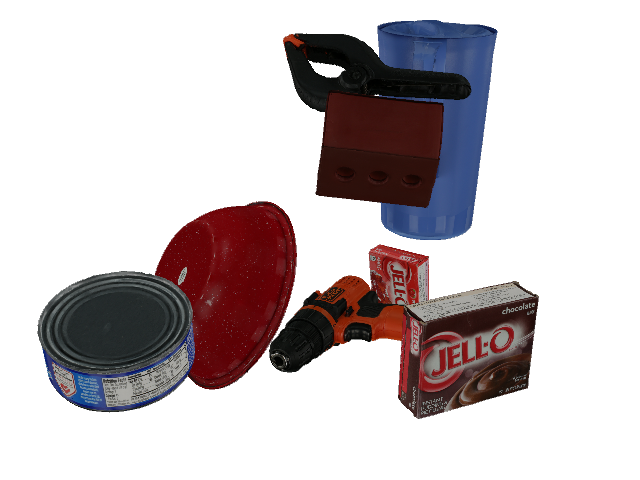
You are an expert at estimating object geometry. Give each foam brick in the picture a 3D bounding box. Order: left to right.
[{"bbox_3d":[0.039,-0.060,0.705,0.078,0.051,0.053,6,-37,-1],"label":"foam brick"}]

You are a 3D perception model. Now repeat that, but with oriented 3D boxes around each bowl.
[{"bbox_3d":[-0.089,0.035,0.857,0.055,0.162,0.162,23,-13,-33],"label":"bowl"}]

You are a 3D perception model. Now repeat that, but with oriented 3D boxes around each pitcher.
[{"bbox_3d":[0.125,-0.125,1.217,0.149,0.243,0.145,-11,22,-31],"label":"pitcher"}]

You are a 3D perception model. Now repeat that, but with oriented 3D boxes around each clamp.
[{"bbox_3d":[0.044,-0.138,0.938,0.120,0.172,0.039,-36,-25,-21],"label":"clamp"}]

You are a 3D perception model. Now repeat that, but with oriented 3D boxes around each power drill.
[{"bbox_3d":[0.060,0.098,1.110,0.188,0.057,0.184,11,28,25],"label":"power drill"}]

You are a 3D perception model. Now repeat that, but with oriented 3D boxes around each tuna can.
[{"bbox_3d":[-0.114,0.056,0.605,0.086,0.034,0.086,-1,37,0],"label":"tuna can"}]

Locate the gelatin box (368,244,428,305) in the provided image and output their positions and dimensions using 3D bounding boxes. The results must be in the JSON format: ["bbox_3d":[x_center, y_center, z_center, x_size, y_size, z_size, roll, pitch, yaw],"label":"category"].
[{"bbox_3d":[0.100,0.055,1.353,0.073,0.089,0.030,16,33,33],"label":"gelatin box"}]

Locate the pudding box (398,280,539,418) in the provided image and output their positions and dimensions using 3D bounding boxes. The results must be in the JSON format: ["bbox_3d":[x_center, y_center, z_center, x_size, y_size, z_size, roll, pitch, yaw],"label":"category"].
[{"bbox_3d":[0.120,0.088,0.874,0.113,0.090,0.039,-12,29,-25],"label":"pudding box"}]
